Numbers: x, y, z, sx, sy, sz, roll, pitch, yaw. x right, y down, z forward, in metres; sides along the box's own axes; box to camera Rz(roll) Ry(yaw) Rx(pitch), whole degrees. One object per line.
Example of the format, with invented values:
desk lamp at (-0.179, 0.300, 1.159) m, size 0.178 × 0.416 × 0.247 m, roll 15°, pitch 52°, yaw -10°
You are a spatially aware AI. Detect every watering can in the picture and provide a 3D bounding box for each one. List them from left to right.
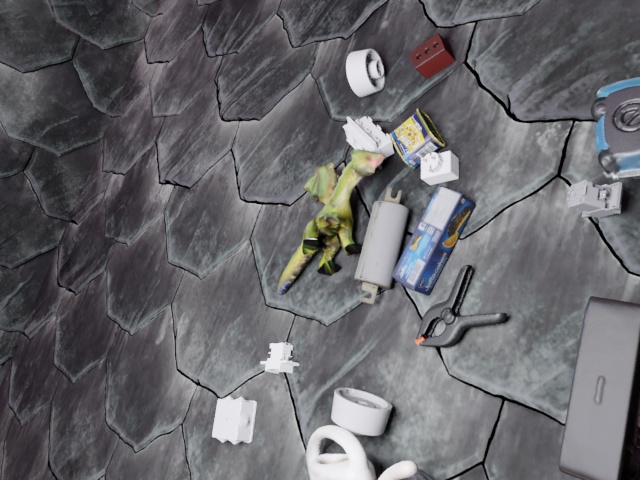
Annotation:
watering can at (0.061, 0.426, 0.832) m, size 0.344 × 0.104 × 0.226 m, roll -24°, pitch 72°, yaw 62°

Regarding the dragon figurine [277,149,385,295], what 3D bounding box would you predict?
dragon figurine at (0.004, -0.059, 1.179) m, size 0.403 × 0.121 × 0.249 m, roll -40°, pitch 38°, yaw 40°
